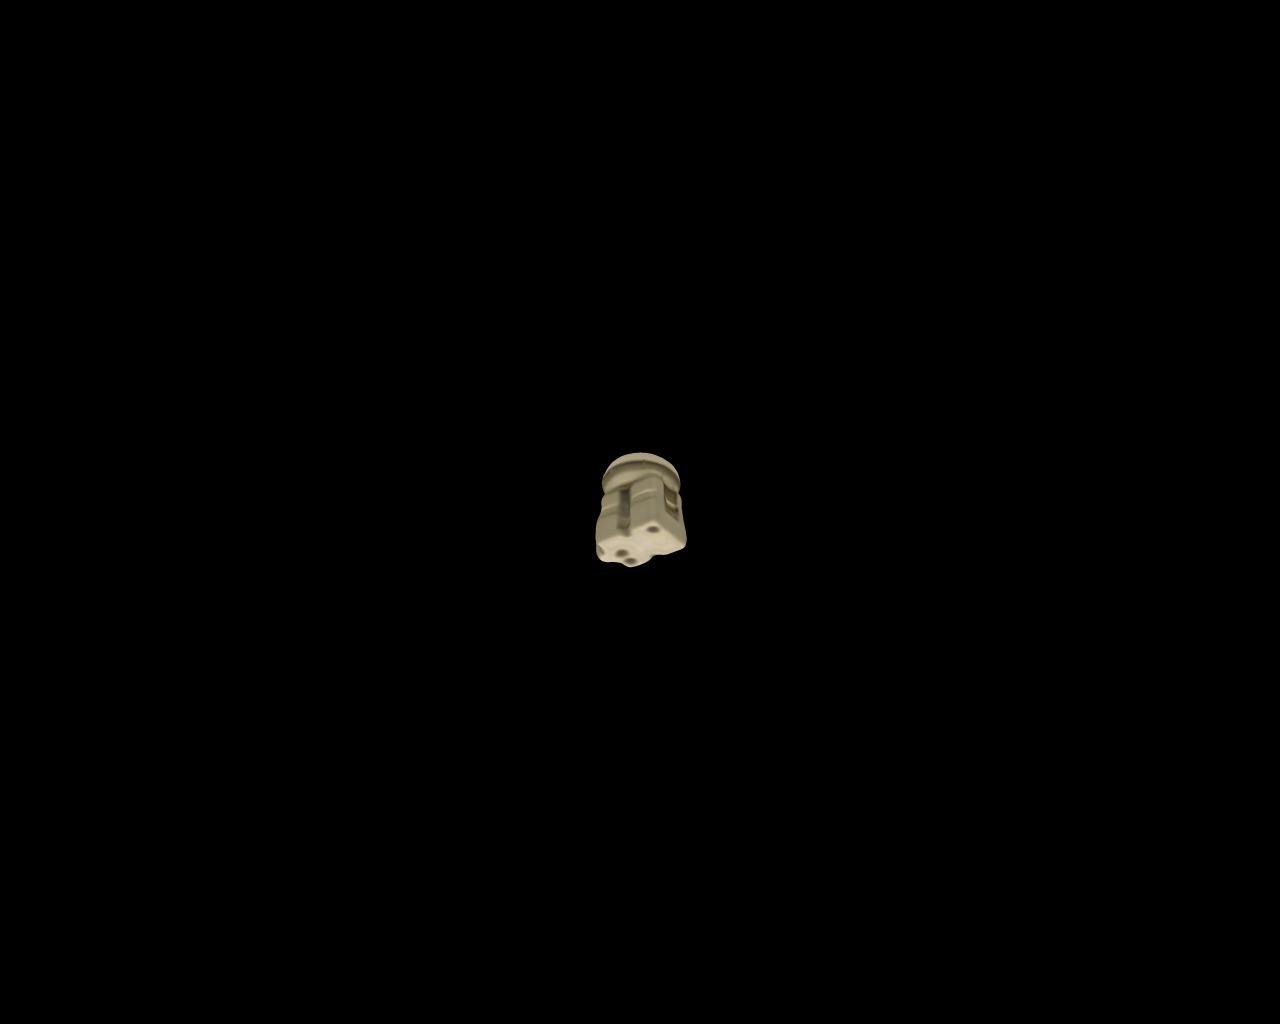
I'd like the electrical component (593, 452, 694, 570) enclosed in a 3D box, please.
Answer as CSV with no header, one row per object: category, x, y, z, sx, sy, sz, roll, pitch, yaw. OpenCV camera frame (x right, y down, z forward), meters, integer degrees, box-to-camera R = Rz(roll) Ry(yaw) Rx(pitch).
electrical component,0.001,-0.003,0.650,0.066,0.055,0.048,-21,-41,26
